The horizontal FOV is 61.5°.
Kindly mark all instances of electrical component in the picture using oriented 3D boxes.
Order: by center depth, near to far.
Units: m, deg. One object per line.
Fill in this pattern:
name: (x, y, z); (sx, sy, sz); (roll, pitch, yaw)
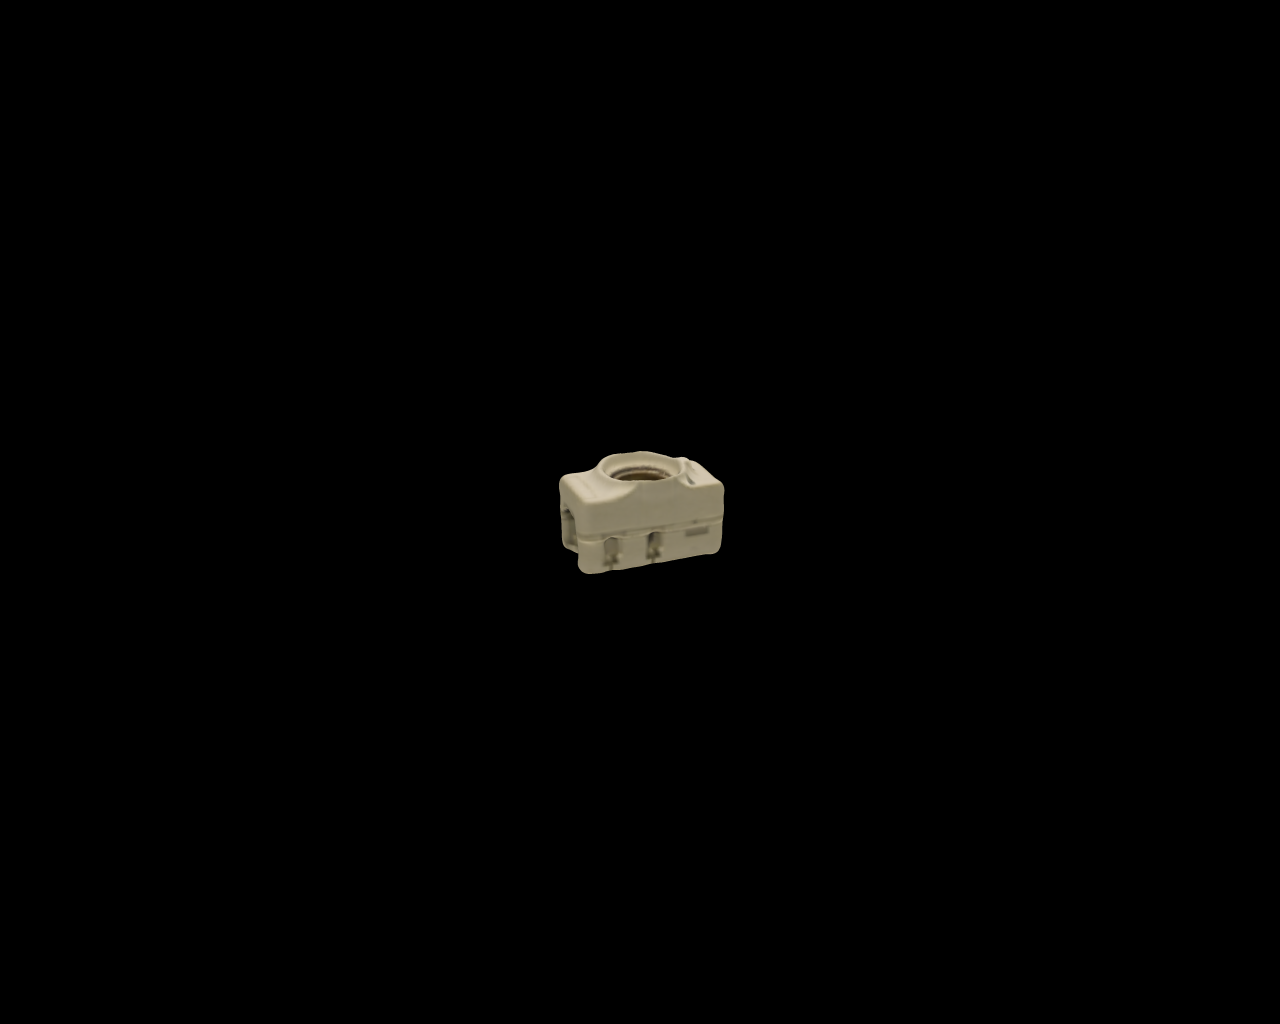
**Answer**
electrical component: (0.001, -0.003, 0.650); (0.090, 0.055, 0.050); (-8, 24, -18)
